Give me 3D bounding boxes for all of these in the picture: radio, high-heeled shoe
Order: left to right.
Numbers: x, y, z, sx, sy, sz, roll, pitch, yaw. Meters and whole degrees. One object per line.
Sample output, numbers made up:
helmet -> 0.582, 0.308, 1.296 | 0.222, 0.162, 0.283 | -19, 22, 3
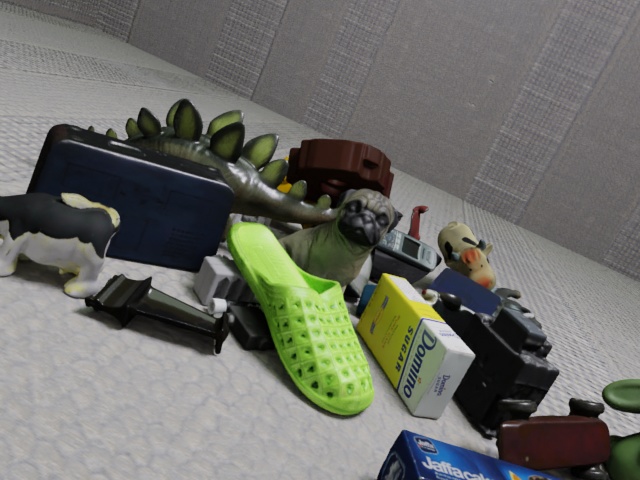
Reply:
radio -> -0.228, -0.047, 0.658 | 0.229, 0.131, 0.073 | 13, 21, -33
high-heeled shoe -> 0.101, 0.017, 0.988 | 0.248, 0.086, 0.145 | -1, 34, -38

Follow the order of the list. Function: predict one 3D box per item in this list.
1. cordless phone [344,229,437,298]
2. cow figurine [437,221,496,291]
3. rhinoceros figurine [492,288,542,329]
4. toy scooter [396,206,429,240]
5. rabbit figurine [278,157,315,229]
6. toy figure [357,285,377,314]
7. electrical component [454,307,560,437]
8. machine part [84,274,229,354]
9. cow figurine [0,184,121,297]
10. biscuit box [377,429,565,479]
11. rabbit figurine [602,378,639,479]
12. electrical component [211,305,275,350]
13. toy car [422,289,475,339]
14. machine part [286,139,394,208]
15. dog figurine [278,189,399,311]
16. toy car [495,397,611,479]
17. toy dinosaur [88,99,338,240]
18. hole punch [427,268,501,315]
cordless phone -> 0.097, 0.035, 0.859 | 0.184, 0.088, 0.146 | 22, 51, -7
cow figurine -> 0.269, 0.031, 0.981 | 0.127, 0.085, 0.195 | 60, 11, -29
rhinoceros figurine -> 0.330, 0.123, 1.011 | 0.112, 0.073, 0.191 | 9, 22, -45
toy scooter -> 0.159, -0.029, 1.139 | 0.184, 0.135, 0.075 | 28, 18, 18
rabbit figurine -> -0.028, -0.074, 1.018 | 0.173, 0.122, 0.162 | 50, -27, -10
toy figure -> 0.131, 0.114, 0.792 | 0.154, 0.064, 0.058 | 21, -8, 3
electrical component -> 0.219, 0.153, 0.655 | 0.058, 0.134, 0.115 | 17, 15, -24
machine part -> -0.159, 0.073, 0.550 | 0.139, 0.039, 0.084 | 22, 11, -3
cow figurine -> -0.291, -0.014, 0.531 | 0.167, 0.098, 0.068 | 19, 23, -17
biscuit box -> 0.151, 0.228, 0.457 | 0.203, 0.059, 0.063 | 21, 17, -11
rabbit figurine -> 0.430, 0.230, 0.642 | 0.121, 0.170, 0.159 | 14, 20, -34
electrical component -> -0.076, 0.100, 0.606 | 0.094, 0.021, 0.063 | 10, 23, -40
toy car -> 0.206, 0.135, 0.753 | 0.201, 0.073, 0.056 | 28, -21, -23
machine part -> 0.032, -0.098, 0.859 | 0.179, 0.056, 0.179 | 10, -19, 3
dog figurine -> 0.002, -0.002, 0.735 | 0.172, 0.190, 0.121 | 28, 16, 18
toy car -> 0.251, 0.218, 0.585 | 0.202, 0.089, 0.053 | 11, -12, -34
toy dinosaur -> -0.155, -0.090, 0.781 | 0.471, 0.198, 0.105 | 22, 20, -2
hole punch -> 0.220, 0.113, 0.870 | 0.142, 0.092, 0.116 | 33, 22, 18
